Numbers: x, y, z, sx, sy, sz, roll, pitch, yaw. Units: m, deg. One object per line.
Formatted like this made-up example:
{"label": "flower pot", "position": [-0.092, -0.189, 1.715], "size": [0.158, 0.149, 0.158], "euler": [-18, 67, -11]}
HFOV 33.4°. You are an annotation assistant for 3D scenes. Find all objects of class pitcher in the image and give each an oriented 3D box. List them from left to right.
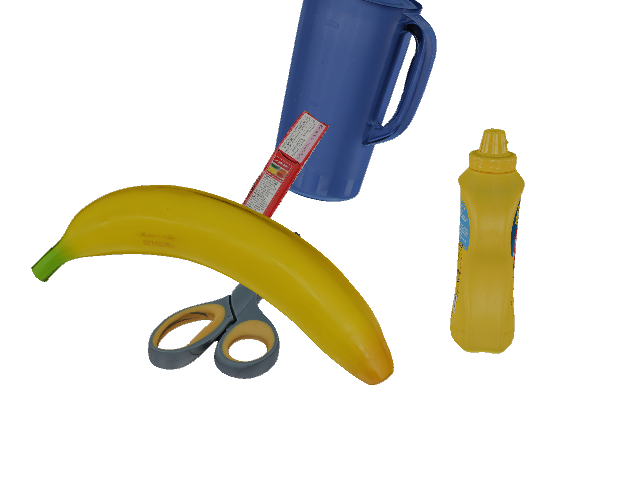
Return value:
{"label": "pitcher", "position": [0.029, -0.168, 1.210], "size": [0.145, 0.243, 0.149], "euler": [10, 22, -11]}

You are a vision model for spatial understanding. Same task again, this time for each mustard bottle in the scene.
{"label": "mustard bottle", "position": [0.148, -0.004, 0.947], "size": [0.058, 0.192, 0.096], "euler": [3, 18, 7]}

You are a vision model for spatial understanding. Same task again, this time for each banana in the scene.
{"label": "banana", "position": [-0.049, 0.014, 0.556], "size": [0.198, 0.070, 0.037], "euler": [17, 11, 9]}

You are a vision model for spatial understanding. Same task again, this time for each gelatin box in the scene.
{"label": "gelatin box", "position": [-0.032, -0.067, 0.955], "size": [0.030, 0.073, 0.089], "euler": [33, 34, -3]}

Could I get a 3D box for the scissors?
{"label": "scissors", "position": [-0.039, 0.045, 0.771], "size": [0.096, 0.016, 0.201], "euler": [20, 34, 30]}
